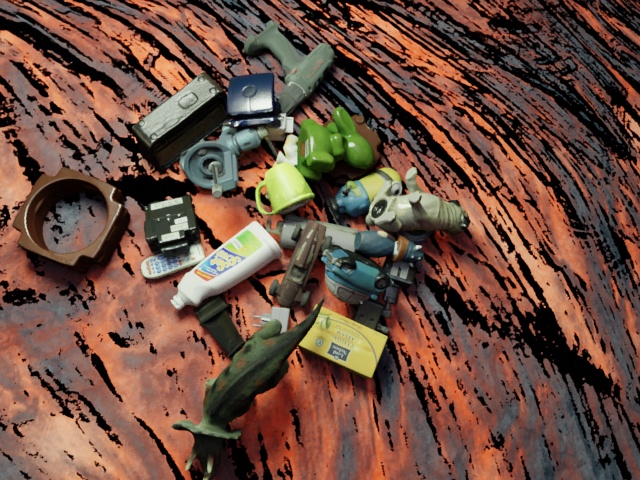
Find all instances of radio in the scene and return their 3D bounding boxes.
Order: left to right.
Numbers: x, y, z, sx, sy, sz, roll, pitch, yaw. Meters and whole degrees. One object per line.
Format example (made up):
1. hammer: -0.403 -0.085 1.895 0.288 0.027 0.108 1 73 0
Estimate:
1. radio: -0.315 -0.272 1.241 0.073 0.131 0.229 43 75 11

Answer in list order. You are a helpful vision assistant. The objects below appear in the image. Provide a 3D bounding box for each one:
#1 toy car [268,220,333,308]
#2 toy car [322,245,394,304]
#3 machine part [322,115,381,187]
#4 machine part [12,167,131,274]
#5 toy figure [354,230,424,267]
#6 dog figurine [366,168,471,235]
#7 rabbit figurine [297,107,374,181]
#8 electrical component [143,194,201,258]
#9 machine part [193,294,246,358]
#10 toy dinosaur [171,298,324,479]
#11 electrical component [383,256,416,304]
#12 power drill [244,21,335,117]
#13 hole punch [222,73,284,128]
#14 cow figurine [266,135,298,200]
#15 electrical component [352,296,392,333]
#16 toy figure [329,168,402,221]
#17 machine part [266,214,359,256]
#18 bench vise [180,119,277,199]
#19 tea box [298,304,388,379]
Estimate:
1. toy car: -0.042 0.056 1.159 0.089 0.053 0.202 24 105 1
2. toy car: 0.068 0.083 1.131 0.161 0.109 0.103 20 103 -33
3. machine part: 0.060 -0.216 1.288 0.179 0.056 0.179 1 74 -3
4. machine part: -0.540 -0.042 1.181 0.201 0.087 0.201 21 73 1
5. toy figure: 0.153 0.014 1.167 0.154 0.064 0.058 11 61 -15
6. dog figurine: 0.219 -0.046 1.195 0.190 0.172 0.121 34 50 -33
7. rabbit figurine: 0.037 -0.207 1.215 0.170 0.121 0.159 3 68 -20
8. electrical component: -0.327 -0.027 1.185 0.115 0.058 0.134 -13 54 -5
9. machine part: -0.209 0.186 1.157 0.084 0.039 0.139 -30 76 -17
10. toy dinosaur: -0.141 0.270 1.031 0.131 0.192 0.404 37 97 -2
11. electrical component: 0.171 0.080 1.209 0.075 0.047 0.119 21 71 4
12. power drill: -0.091 -0.431 1.332 0.207 0.086 0.232 41 76 13
13. hole punch: -0.152 -0.316 1.219 0.142 0.092 0.116 -3 38 5
14. cow figurine: -0.062 -0.162 1.256 0.098 0.068 0.167 19 76 -4
15. electrical component: 0.112 0.155 1.186 0.102 0.045 0.078 15 101 4
16. toy figure: 0.107 -0.109 1.245 0.180 0.082 0.089 -20 78 -7
17. machine part: -0.002 -0.004 1.207 0.243 0.079 0.079 12 73 -1
18. bench vise: -0.209 -0.173 1.200 0.224 0.128 0.241 -14 38 -1
19. tea box: 0.047 0.218 1.148 0.170 0.068 0.098 23 73 2
